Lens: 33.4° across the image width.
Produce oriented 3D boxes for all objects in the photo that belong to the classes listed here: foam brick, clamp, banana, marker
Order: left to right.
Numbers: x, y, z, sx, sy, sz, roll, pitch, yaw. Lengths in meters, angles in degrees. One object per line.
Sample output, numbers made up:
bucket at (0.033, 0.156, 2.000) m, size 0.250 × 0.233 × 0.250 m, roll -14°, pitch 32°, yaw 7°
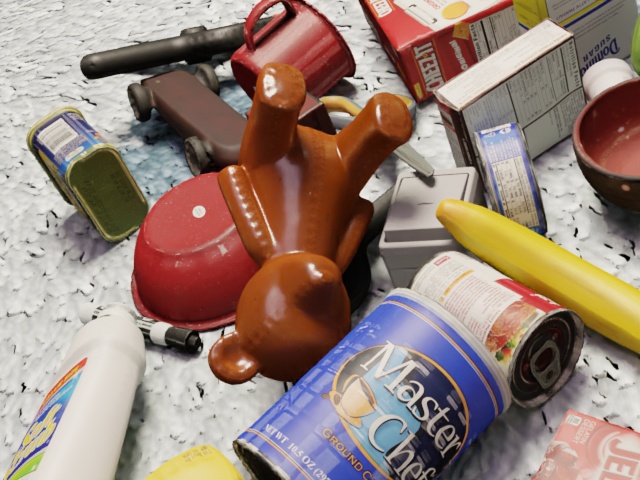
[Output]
marker at (-0.142, 0.069, 0.842) m, size 0.121 × 0.020 × 0.020 m, roll 10°, pitch 52°, yaw 34°
clamp at (-0.131, -0.193, 1.063) m, size 0.210 × 0.036 × 0.164 m, roll -9°, pitch 13°, yaw 10°
foam brick at (-0.017, -0.082, 0.896) m, size 0.053 × 0.078 × 0.051 m, roll -35°, pitch 40°, yaw -13°
clamp at (-0.005, 0.001, 0.812) m, size 0.120 × 0.039 × 0.171 m, roll 15°, pitch 53°, yaw 14°
banana at (0.164, 0.027, 0.693) m, size 0.198 × 0.069 × 0.037 m, roll 32°, pitch 84°, yaw 32°

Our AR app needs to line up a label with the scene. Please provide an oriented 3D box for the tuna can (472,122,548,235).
tuna can at (0.137, -0.041, 0.771) m, size 0.034 × 0.086 × 0.086 m, roll -15°, pitch 42°, yaw 8°

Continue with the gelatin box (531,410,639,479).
gelatin box at (0.158, 0.146, 0.606) m, size 0.073 × 0.030 × 0.089 m, roll 16°, pitch 55°, yaw 37°

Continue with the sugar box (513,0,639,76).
sugar box at (0.199, -0.209, 0.848) m, size 0.093 × 0.176 × 0.048 m, roll -31°, pitch 43°, yaw -8°

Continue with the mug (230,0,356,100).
mug at (-0.031, -0.168, 0.967) m, size 0.081 × 0.117 × 0.093 m, roll -43°, pitch 48°, yaw -13°

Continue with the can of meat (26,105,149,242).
can of meat at (-0.203, -0.057, 0.943) m, size 0.057 × 0.102 × 0.084 m, roll -38°, pitch 45°, yaw -13°

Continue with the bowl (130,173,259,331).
bowl at (-0.090, -0.004, 0.867) m, size 0.162 × 0.055 × 0.162 m, roll -14°, pitch 42°, yaw 13°

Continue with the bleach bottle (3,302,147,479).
bleach bottle at (-0.175, 0.144, 0.737) m, size 0.103 × 0.068 × 0.250 m, roll -40°, pitch 25°, yaw 34°

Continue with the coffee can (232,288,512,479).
coffee can at (0.032, 0.112, 0.648) m, size 0.140 × 0.102 × 0.103 m, roll -42°, pitch 44°, yaw -18°

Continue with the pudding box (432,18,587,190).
pudding box at (0.151, -0.104, 0.827) m, size 0.113 × 0.090 × 0.039 m, roll -34°, pitch 42°, yaw -10°

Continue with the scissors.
scissors at (0.067, -0.091, 0.872) m, size 0.096 × 0.016 × 0.202 m, roll -16°, pitch 27°, yaw -27°

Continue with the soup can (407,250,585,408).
soup can at (0.111, 0.056, 0.696) m, size 0.068 × 0.068 × 0.102 m, roll -41°, pitch 43°, yaw -17°

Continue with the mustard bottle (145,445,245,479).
mustard bottle at (-0.046, 0.205, 0.622) m, size 0.096 × 0.058 × 0.192 m, roll -40°, pitch 43°, yaw -16°

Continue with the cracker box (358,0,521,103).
cracker box at (0.153, -0.228, 0.971) m, size 0.214 × 0.072 × 0.164 m, roll -24°, pitch 40°, yaw 3°
